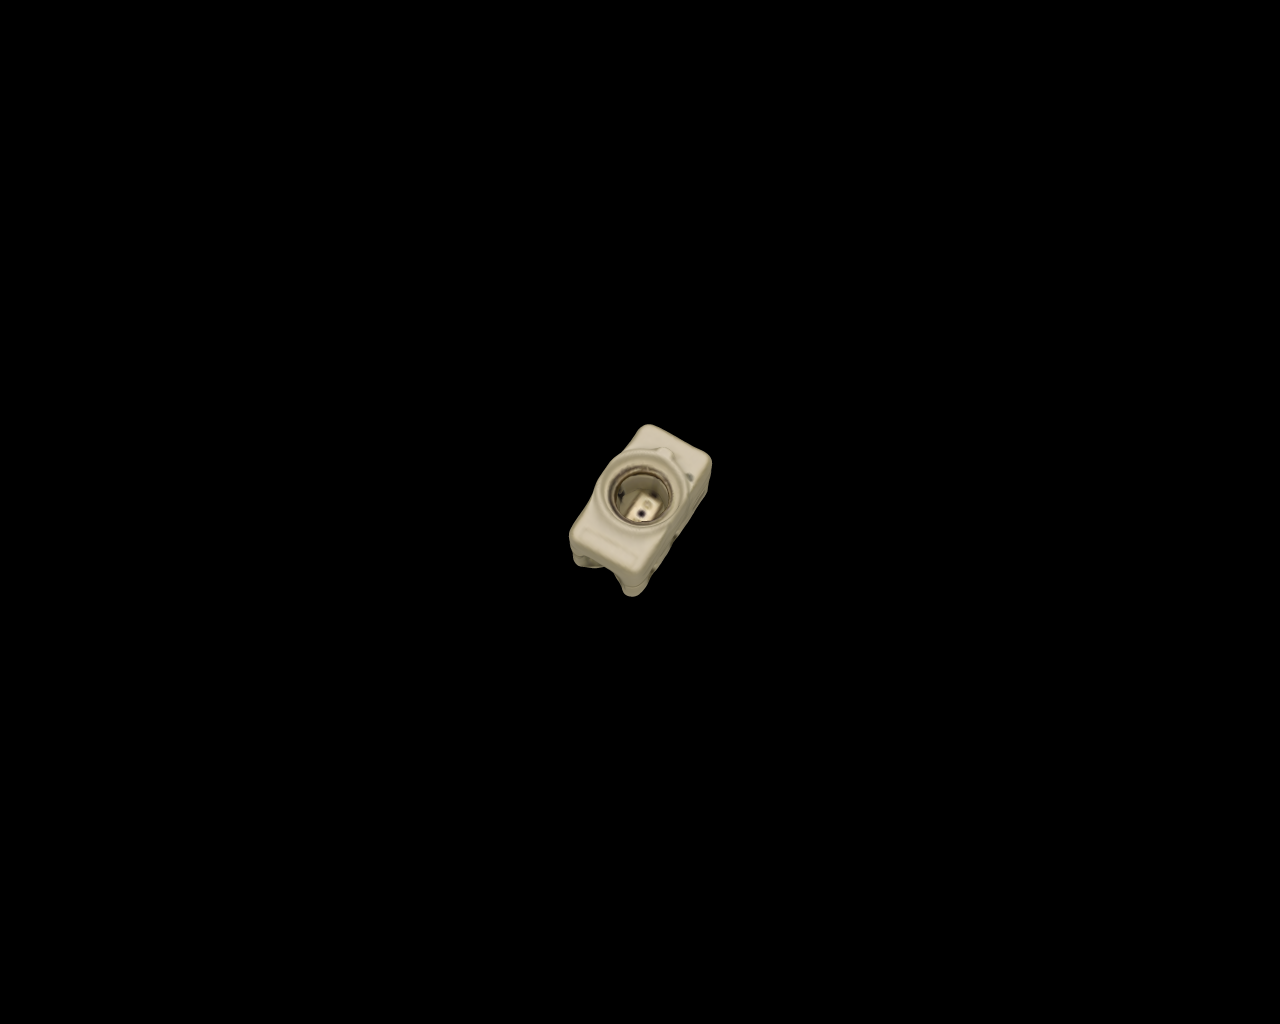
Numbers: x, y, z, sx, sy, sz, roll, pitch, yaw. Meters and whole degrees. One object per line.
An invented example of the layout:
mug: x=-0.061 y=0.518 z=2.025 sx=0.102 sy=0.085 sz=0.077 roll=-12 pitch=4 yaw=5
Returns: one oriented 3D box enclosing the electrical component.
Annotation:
electrical component: x=0.001 y=-0.003 z=0.650 sx=0.050 sy=0.089 sz=0.055 roll=30 pitch=-19 yaw=12
